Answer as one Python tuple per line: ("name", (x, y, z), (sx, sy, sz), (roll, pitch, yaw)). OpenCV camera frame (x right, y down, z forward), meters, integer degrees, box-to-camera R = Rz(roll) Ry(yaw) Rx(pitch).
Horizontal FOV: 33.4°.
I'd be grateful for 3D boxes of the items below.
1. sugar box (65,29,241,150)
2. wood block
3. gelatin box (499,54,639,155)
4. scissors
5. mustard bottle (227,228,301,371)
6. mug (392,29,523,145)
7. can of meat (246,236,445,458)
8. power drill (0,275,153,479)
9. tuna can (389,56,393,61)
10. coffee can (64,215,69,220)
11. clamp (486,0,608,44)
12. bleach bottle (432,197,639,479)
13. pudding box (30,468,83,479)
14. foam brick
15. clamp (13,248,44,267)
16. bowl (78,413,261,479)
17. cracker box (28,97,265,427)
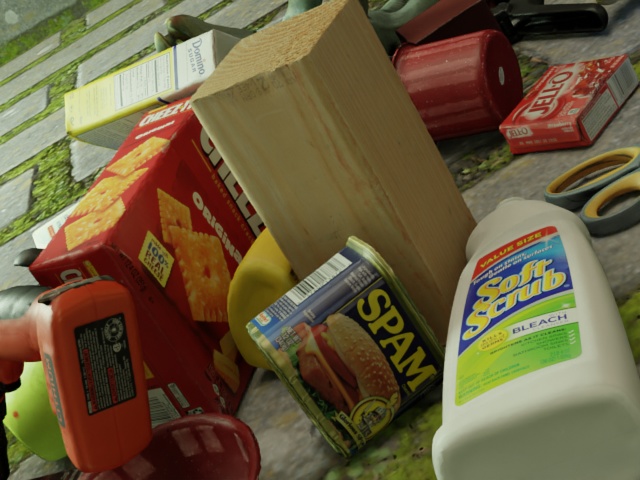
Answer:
("sugar box", (-0.118, -0.117, 0.876), (0.177, 0.048, 0.093), (-17, -17, 35))
("wood block", (0.020, -0.034, 0.670), (0.090, 0.206, 0.090), (-16, 28, 31))
("gelatin box", (0.191, -0.105, 0.820), (0.073, 0.030, 0.089), (-1, 38, 49))
("scissors", (0.241, -0.057, 0.687), (0.202, 0.016, 0.096), (-23, 26, 19))
("mustard bottle", (-0.006, 0.001, 0.772), (0.058, 0.096, 0.191), (10, 38, 16))
("mug", (0.121, -0.130, 0.891), (0.082, 0.093, 0.117), (-8, 13, 34))
("can of meat", (0.017, 0.063, 0.616), (0.084, 0.102, 0.057), (-37, 24, -8))
("power drill", (-0.184, 0.087, 0.649), (0.188, 0.184, 0.057), (3, 16, 40))
("tuna can", (0.054, -0.118, 0.941), (0.086, 0.086, 0.034), (-41, 24, -20))
("coffee can", (-0.141, -0.018, 0.957), (0.140, 0.102, 0.103), (-35, 24, -7))
("clamp", (0.185, -0.208, 1.018), (0.165, 0.036, 0.210), (-23, 28, 19))
("bleach bottle", (0.111, 0.044, 0.590), (0.103, 0.068, 0.250), (-24, 23, 15))
("pudding box", (-0.193, 0.202, 0.674), (0.090, 0.039, 0.113), (-19, 26, 29))
("foam brick", (0.117, -0.182, 0.956), (0.078, 0.053, 0.051), (-32, 29, 4))
("clamp", (-0.156, 0.047, 0.886), (0.171, 0.120, 0.039), (-15, 9, -11))
("bowl", (-0.090, 0.171, 0.589), (0.162, 0.055, 0.162), (-26, 24, 13))
("cracker box", (-0.096, 0.014, 0.767), (0.072, 0.164, 0.213), (-16, 29, 26))
